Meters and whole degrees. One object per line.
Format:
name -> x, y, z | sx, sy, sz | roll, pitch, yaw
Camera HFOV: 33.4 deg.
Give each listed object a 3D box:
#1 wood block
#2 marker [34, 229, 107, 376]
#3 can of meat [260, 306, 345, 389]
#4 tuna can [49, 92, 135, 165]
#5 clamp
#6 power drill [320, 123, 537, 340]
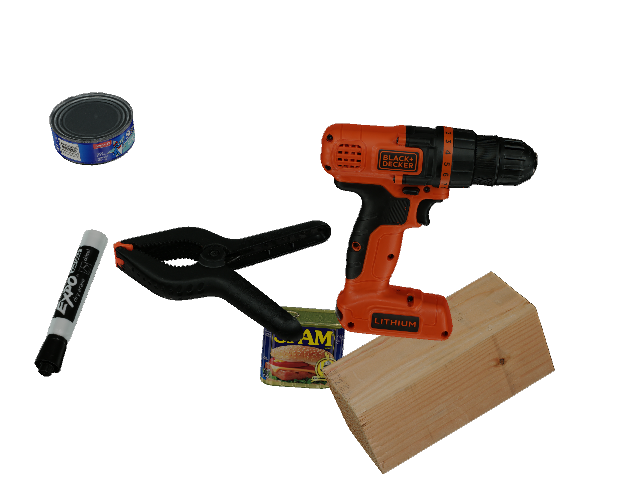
wood block -> 0.119, 0.132, 1.080 | 0.206, 0.091, 0.090 | -29, 31, -10
marker -> -0.183, 0.045, 0.783 | 0.020, 0.121, 0.020 | 9, -35, 6
can of meat -> -0.021, 0.128, 1.274 | 0.102, 0.084, 0.057 | 5, 13, -3
tuna can -> -0.237, -0.116, 1.112 | 0.086, 0.034, 0.086 | 1, 43, -1
clamp -> -0.098, 0.032, 1.023 | 0.210, 0.036, 0.164 | 3, 38, 2
power drill -> 0.088, -0.009, 0.932 | 0.184, 0.188, 0.057 | 5, 18, 4
